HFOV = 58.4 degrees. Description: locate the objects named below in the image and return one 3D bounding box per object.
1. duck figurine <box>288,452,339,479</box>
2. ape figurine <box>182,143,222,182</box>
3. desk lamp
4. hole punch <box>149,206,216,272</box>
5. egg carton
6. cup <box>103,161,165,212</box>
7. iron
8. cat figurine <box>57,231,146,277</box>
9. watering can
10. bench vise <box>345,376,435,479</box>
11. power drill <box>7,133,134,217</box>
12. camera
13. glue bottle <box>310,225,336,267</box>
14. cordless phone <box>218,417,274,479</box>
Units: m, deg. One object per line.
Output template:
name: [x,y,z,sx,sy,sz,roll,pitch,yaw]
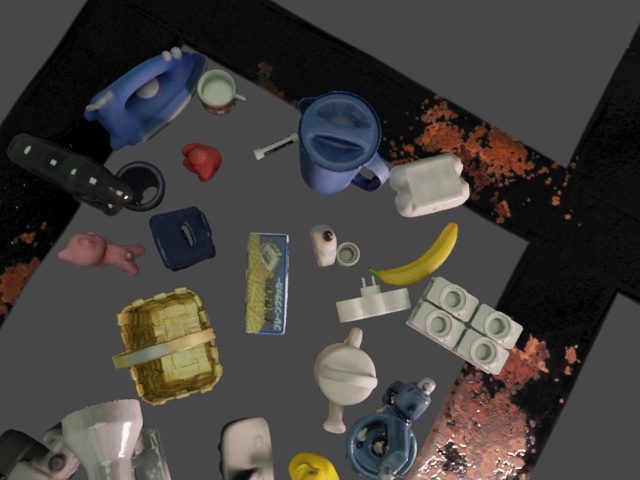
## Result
duck figurine: [-0.008,0.430,1.018,0.104,0.086,0.077,41,82,2]
ape figurine: [-0.224,-0.151,1.072,0.076,0.092,0.078,-14,84,-6]
desk lamp: [-0.325,0.358,0.938,0.118,0.213,0.203,-17,84,-6]
hole punch: [-0.250,-0.006,1.052,0.101,0.091,0.109,-21,85,-7]
egg carton: [0.211,-0.105,1.111,0.150,0.069,0.107,-16,84,-6]
cup: [-0.336,-0.085,1.053,0.118,0.095,0.092,-23,85,-7]
iron: [-0.317,-0.288,1.057,0.258,0.141,0.118,-42,87,-8]
cat figurine: [-0.391,0.022,1.024,0.128,0.117,0.067,10,82,-3]
watering can: [0.046,0.242,0.991,0.101,0.194,0.173,-6,83,-5]
bench vise: [0.120,0.320,0.974,0.121,0.219,0.207,22,82,-1]
power drill: [-0.406,-0.103,0.993,0.229,0.208,0.076,24,82,-1]
camera: [-0.488,0.373,0.980,0.137,0.100,0.143,32,82,0]
glue bottle: [0.009,0.004,1.029,0.037,0.173,0.078,-13,84,-6]
cordless phone: [-0.128,0.385,0.964,0.094,0.185,0.147,-9,83,-5]
